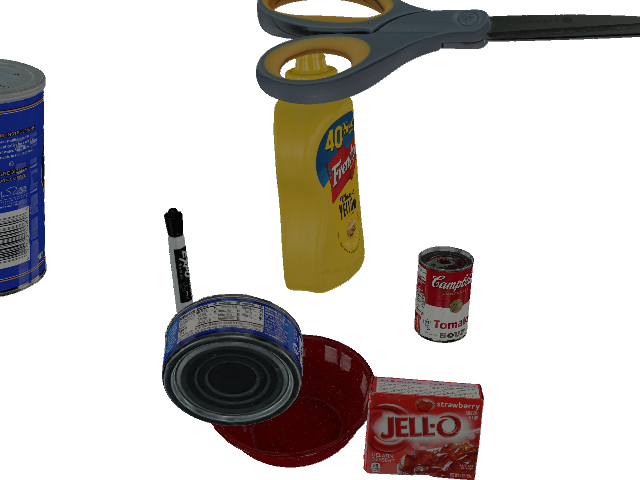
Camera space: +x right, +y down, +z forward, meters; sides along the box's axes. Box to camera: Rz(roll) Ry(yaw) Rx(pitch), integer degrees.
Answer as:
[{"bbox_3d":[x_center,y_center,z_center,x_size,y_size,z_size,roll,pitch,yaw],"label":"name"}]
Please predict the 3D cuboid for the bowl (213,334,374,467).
[{"bbox_3d":[-0.025,0.163,1.023,0.162,0.055,0.162,-4,37,3],"label":"bowl"}]

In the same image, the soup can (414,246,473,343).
[{"bbox_3d":[0.152,0.067,1.326,0.068,0.102,0.068,1,24,-1],"label":"soup can"}]

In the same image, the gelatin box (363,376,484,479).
[{"bbox_3d":[0.080,0.148,0.840,0.089,0.073,0.030,4,20,2],"label":"gelatin box"}]

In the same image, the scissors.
[{"bbox_3d":[0.057,-0.089,0.500,0.202,0.096,0.016,12,-40,19],"label":"scissors"}]

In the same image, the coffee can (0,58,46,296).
[{"bbox_3d":[-0.238,-0.044,0.721,0.103,0.140,0.103,4,22,-2],"label":"coffee can"}]

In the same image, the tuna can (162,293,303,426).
[{"bbox_3d":[-0.053,0.074,0.648,0.086,0.086,0.033,0,42,-1],"label":"tuna can"}]

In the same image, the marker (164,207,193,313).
[{"bbox_3d":[-0.148,0.022,1.117,0.020,0.121,0.020,-2,28,1],"label":"marker"}]

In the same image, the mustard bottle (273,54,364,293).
[{"bbox_3d":[-0.002,-0.062,0.852,0.058,0.192,0.096,6,24,25],"label":"mustard bottle"}]
